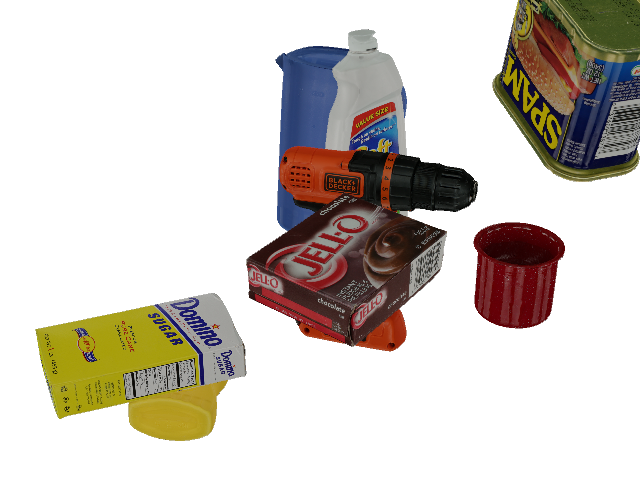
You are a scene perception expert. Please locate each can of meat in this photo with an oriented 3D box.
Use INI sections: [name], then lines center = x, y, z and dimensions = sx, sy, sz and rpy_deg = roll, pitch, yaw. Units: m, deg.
[can of meat]
center = 0.142, -0.097, 0.586
dimensions = 0.057, 0.084, 0.102
rpy_deg = -10, 47, -15

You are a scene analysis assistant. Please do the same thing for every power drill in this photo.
[power drill]
center = 0.050, 0.007, 1.003
dimensions = 0.185, 0.188, 0.057
rpy_deg = 9, 21, 17

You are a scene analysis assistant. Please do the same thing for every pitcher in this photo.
[pitcher]
center = 0.015, -0.127, 1.409
dimensions = 0.144, 0.243, 0.149
rpy_deg = -2, 23, -19

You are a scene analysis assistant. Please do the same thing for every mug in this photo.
[mug]
center = 0.202, 0.032, 1.126
dimensions = 0.093, 0.081, 0.117
rpy_deg = -5, 30, -8

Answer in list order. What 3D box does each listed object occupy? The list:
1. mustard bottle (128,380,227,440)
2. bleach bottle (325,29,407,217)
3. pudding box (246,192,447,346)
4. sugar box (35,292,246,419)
[mustard bottle]
center = -0.158, 0.159, 1.260
dimensions = 0.096, 0.058, 0.191
rpy_deg = 4, 25, 4
[bleach bottle]
center = 0.044, -0.105, 1.184
dimensions = 0.102, 0.251, 0.068
rpy_deg = -10, 24, -13
[pudding box]
center = 0.019, 0.017, 0.727
dimensions = 0.090, 0.039, 0.113
rpy_deg = 23, 38, 30
[sugar box]
center = -0.165, 0.103, 0.984
dimensions = 0.176, 0.048, 0.093
rpy_deg = -14, 35, -17
